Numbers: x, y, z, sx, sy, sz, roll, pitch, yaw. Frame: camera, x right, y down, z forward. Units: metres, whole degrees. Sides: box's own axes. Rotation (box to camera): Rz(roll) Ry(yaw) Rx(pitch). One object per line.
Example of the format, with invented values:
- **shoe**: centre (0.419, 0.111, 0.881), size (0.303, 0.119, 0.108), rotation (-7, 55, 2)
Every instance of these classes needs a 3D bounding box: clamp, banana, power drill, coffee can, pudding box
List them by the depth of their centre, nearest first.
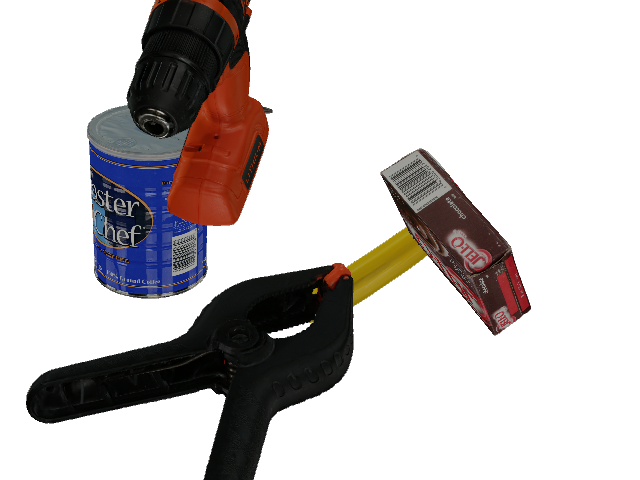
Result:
- **clamp**: centre (-0.034, 0.065, 0.495), size (0.171, 0.039, 0.120), rotation (-29, 51, -32)
- **power drill**: centre (-0.071, -0.093, 0.676), size (0.057, 0.184, 0.188), rotation (13, -35, 5)
- **pudding box**: centre (0.095, 0.001, 0.743), size (0.039, 0.114, 0.090), rotation (-33, -36, -2)
- **coffee can**: centre (-0.149, -0.035, 0.932), size (0.103, 0.140, 0.103), rotation (3, 30, -2)
- **banana**: centre (0.053, 0.029, 1.037), size (0.198, 0.037, 0.069), rotation (-34, 0, -1)
